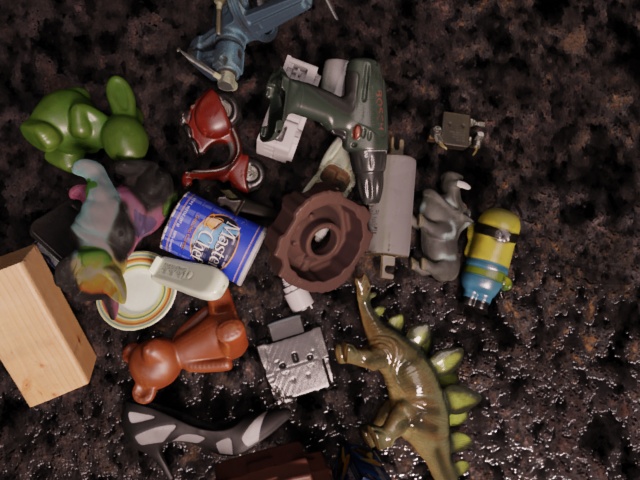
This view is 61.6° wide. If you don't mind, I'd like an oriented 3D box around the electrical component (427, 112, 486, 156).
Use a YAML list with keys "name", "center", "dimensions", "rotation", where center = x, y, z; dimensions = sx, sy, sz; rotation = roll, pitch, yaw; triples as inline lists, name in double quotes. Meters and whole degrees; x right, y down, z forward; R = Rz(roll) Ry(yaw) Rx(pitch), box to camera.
- name: "electrical component"
  center: [0.243, -0.189, 0.953]
  dimensions: [0.102, 0.045, 0.078]
  rotation: [12, 86, -6]

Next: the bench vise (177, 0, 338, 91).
- name: "bench vise"
  center: [-0.102, -0.351, 0.854]
  dimensions: [0.241, 0.128, 0.224]
  rotation: [-11, 53, 29]

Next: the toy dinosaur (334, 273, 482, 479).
- name: "toy dinosaur"
  center: [0.160, 0.270, 0.881]
  dimensions: [0.199, 0.105, 0.471]
  rotation: [-20, 93, -11]

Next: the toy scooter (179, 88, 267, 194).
- name: "toy scooter"
  center: [-0.179, -0.152, 0.886]
  dimensions: [0.135, 0.075, 0.183]
  rotation: [-22, 93, -7]

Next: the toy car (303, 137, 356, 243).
- name: "toy car"
  center: [0.018, -0.091, 0.913]
  dimensions: [0.073, 0.056, 0.201]
  rotation: [31, 82, -4]

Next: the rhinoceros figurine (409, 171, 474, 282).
- name: "rhinoceros figurine"
  center: [0.211, -0.024, 0.922]
  dimensions: [0.112, 0.073, 0.190]
  rotation: [5, 86, -6]

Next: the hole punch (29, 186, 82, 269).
- name: "hole punch"
  center: [-0.381, 0.003, 0.852]
  dimensions: [0.142, 0.092, 0.116]
  rotation: [42, 51, 1]

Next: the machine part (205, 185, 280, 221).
- name: "machine part"
  center: [-0.112, -0.054, 0.865]
  dimensions: [0.139, 0.084, 0.039]
  rotation: [17, 96, -34]

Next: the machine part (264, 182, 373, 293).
- name: "machine part"
  center: [-0.002, -0.003, 0.852]
  dimensions: [0.179, 0.056, 0.179]
  rotation: [-14, 120, -26]

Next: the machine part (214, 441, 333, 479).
- name: "machine part"
  center: [-0.074, 0.417, 0.814]
  dimensions: [0.201, 0.087, 0.201]
  rotation: [-12, 111, -11]

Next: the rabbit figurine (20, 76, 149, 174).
- name: "rabbit figurine"
  center: [-0.341, -0.170, 0.848]
  dimensions: [0.170, 0.121, 0.159]
  rotation: [18, 62, 9]

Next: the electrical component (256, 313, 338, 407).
- name: "electrical component"
  center: [-0.043, 0.191, 0.883]
  dimensions: [0.115, 0.058, 0.134]
  rotation: [-18, 88, -10]

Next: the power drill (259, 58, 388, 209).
- name: "power drill"
  center: [0.016, -0.172, 0.830]
  dimensions: [0.207, 0.086, 0.231]
  rotation: [5, 92, -19]

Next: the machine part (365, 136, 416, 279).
- name: "machine part"
  center: [0.119, -0.056, 0.912]
  dimensions: [0.079, 0.079, 0.243]
  rotation: [7, 85, -6]

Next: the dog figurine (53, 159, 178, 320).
- name: "dog figurine"
  center: [-0.291, 0.000, 0.788]
  dimensions: [0.191, 0.108, 0.219]
  rotation: [-4, 69, -36]

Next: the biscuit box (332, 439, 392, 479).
- name: "biscuit box"
  center: [0.064, 0.363, 0.809]
  dimensions: [0.059, 0.202, 0.063]
  rotation: [24, 82, -3]

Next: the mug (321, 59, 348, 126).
- name: "mug"
  center: [0.046, -0.241, 0.923]
  dimensions: [0.109, 0.081, 0.107]
  rotation: [16, 93, -16]

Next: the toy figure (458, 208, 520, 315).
- name: "toy figure"
  center: [0.292, 0.034, 0.920]
  dimensions: [0.082, 0.089, 0.180]
  rotation: [22, 81, -13]

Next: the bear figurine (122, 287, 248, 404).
- name: "bear figurine"
  center: [-0.216, 0.159, 0.834]
  dimensions: [0.196, 0.131, 0.120]
  rotation: [-17, 54, -12]

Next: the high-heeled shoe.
- name: "high-heeled shoe"
  center: [-0.181, 0.274, 0.847]
  dimensions: [0.249, 0.086, 0.145]
  rotation: [-25, 87, -5]
